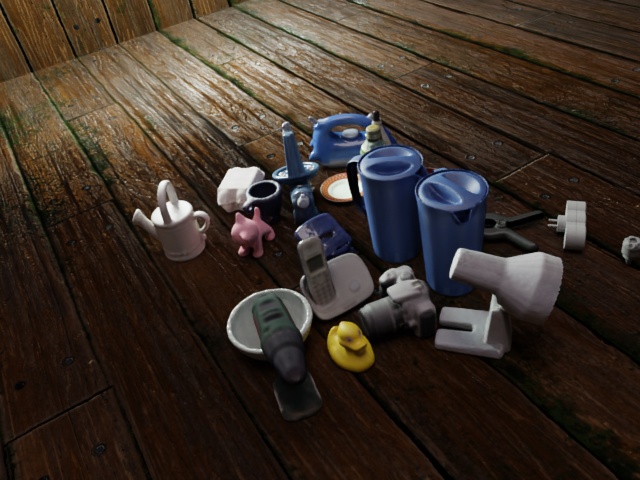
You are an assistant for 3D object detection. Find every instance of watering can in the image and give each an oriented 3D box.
[{"bbox_3d":[-0.352,-0.049,1.352,0.173,0.194,0.100,-19,40,-10],"label":"watering can"}]

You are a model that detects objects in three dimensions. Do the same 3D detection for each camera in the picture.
[{"bbox_3d":[0.140,0.123,1.106,0.137,0.101,0.143,-18,40,-9],"label":"camera"}]

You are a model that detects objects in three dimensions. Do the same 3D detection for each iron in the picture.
[{"bbox_3d":[0.092,-0.293,1.589,0.258,0.142,0.118,-7,39,5],"label":"iron"}]

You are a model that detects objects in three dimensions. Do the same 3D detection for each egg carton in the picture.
[{"bbox_3d":[-0.209,-0.137,1.526,0.107,0.069,0.150,0,40,13],"label":"egg carton"}]

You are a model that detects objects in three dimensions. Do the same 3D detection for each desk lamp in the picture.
[{"bbox_3d":[0.305,0.107,1.000,0.202,0.214,0.118,5,42,18],"label":"desk lamp"}]

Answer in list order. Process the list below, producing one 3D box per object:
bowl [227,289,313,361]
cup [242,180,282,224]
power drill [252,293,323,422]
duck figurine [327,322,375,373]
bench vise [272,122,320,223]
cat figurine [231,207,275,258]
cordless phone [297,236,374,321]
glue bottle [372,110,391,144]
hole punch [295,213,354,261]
[{"bbox_3d":[-0.092,0.177,1.114,0.167,0.075,0.167,-6,39,5],"label":"bowl"},{"bbox_3d":[-0.140,-0.080,1.421,0.091,0.095,0.118,22,49,33],"label":"cup"},{"bbox_3d":[-0.054,0.206,0.964,0.076,0.209,0.229,-19,40,-10],"label":"power drill"},{"bbox_3d":[0.053,0.186,1.062,0.078,0.086,0.104,-32,44,-24],"label":"duck figurine"},{"bbox_3d":[-0.046,-0.168,1.406,0.122,0.220,0.206,-24,41,-16],"label":"bench vise"},{"bbox_3d":[-0.163,-0.023,1.338,0.067,0.118,0.128,6,42,19],"label":"cat figurine"},{"bbox_3d":[0.026,0.058,1.144,0.148,0.185,0.093,-28,42,-21],"label":"cordless phone"},{"bbox_3d":[0.153,-0.264,1.515,0.078,0.173,0.037,3,41,16],"label":"glue bottle"},{"bbox_3d":[0.012,0.005,1.287,0.109,0.091,0.100,-34,44,-26],"label":"hole punch"}]
